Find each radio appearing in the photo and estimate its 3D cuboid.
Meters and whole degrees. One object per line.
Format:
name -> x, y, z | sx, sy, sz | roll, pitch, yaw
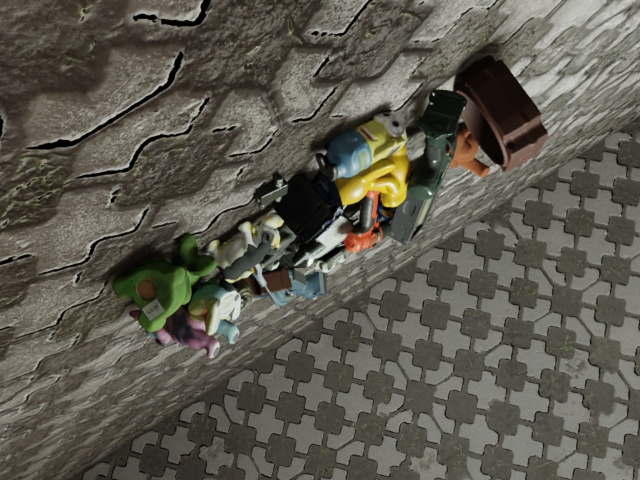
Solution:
radio -> 0.258, -0.098, 1.439 | 0.131, 0.073, 0.229 | -47, 158, -39

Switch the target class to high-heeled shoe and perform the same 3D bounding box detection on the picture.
high-heeled shoe -> -0.018, 0.003, 1.458 | 0.249, 0.086, 0.145 | -10, -158, -5

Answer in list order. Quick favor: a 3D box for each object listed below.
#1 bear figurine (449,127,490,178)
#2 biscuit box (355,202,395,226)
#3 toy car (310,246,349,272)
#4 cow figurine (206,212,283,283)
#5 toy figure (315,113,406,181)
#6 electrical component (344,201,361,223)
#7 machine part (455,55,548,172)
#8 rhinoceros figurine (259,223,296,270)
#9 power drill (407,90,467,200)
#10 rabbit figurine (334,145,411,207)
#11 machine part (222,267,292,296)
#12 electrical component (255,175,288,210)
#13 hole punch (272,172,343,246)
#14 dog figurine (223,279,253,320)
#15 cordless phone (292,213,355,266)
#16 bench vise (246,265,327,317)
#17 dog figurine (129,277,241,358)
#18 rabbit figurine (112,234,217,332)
bear figurine -> 0.355, -0.226, 1.316 | 0.196, 0.132, 0.120 | -12, 126, -64
biscuit box -> 0.154, -0.056, 1.469 | 0.059, 0.063, 0.203 | -45, 178, 42
toy car -> 0.022, 0.045, 1.534 | 0.202, 0.074, 0.056 | -30, 138, -60
cow figurine -> -0.138, 0.014, 1.093 | 0.167, 0.098, 0.068 | -29, 167, 7
toy figure -> 0.077, -0.169, 0.982 | 0.180, 0.082, 0.089 | -34, 179, -16
electrical component -> 0.085, -0.076, 1.390 | 0.102, 0.045, 0.078 | -40, 166, 28
machine part -> 0.352, -0.244, 1.068 | 0.087, 0.201, 0.201 | -31, 167, 8
rhinoceros figurine -> -0.110, 0.011, 1.220 | 0.112, 0.073, 0.190 | -31, 168, -40
power drill -> 0.245, -0.212, 1.107 | 0.207, 0.086, 0.232 | 88, 27, -66
rabbit figurine -> 0.105, -0.127, 1.102 | 0.173, 0.122, 0.162 | -25, 161, -26
machine part -> -0.161, 0.108, 1.335 | 0.179, 0.056, 0.179 | -10, 179, 0
electrical component -> -0.092, -0.089, 1.001 | 0.063, 0.021, 0.094 | -28, 166, -17
hole punch -> -0.014, -0.068, 1.070 | 0.142, 0.116, 0.092 | -42, 172, 34
dog figurine -> -0.220, 0.149, 1.235 | 0.191, 0.121, 0.172 | -22, -178, 12
cordless phone -> -0.002, -0.004, 1.257 | 0.146, 0.088, 0.184 | -37, -178, 17
bench vise -> -0.108, 0.133, 1.520 | 0.241, 0.129, 0.223 | -14, 168, 22
dog figurine -> -0.283, 0.147, 1.109 | 0.108, 0.219, 0.191 | -41, 142, -58
rabbit figurine -> -0.275, 0.061, 0.999 | 0.159, 0.121, 0.170 | -44, -179, 17
